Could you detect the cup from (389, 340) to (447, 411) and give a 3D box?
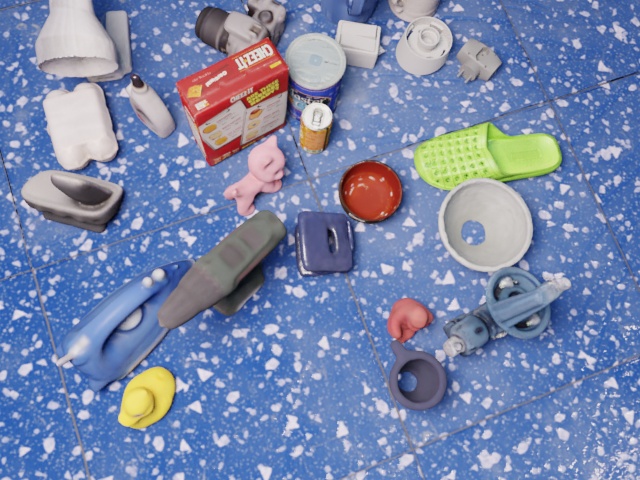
[{"bbox_3d":[0.143,0.218,0.935,0.092,0.095,0.117,-31,81,-11],"label":"cup"}]

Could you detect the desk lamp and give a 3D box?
[{"bbox_3d":[-0.395,-0.347,0.959,0.118,0.213,0.203,-7,78,-6],"label":"desk lamp"}]

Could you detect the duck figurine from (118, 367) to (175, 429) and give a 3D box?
[{"bbox_3d":[-0.275,0.248,0.897,0.077,0.086,0.105,35,77,4],"label":"duck figurine"}]

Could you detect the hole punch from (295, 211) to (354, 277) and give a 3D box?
[{"bbox_3d":[0.009,0.003,0.975,0.101,0.091,0.108,-5,77,-6],"label":"hole punch"}]

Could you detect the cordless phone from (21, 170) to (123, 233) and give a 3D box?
[{"bbox_3d":[-0.408,-0.084,0.912,0.147,0.185,0.094,10,76,-2],"label":"cordless phone"}]

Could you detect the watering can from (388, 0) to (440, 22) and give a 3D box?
[{"bbox_3d":[0.196,-0.506,1.055,0.101,0.194,0.173,23,76,1],"label":"watering can"}]

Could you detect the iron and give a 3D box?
[{"bbox_3d":[-0.299,0.111,0.898,0.118,0.141,0.258,41,77,5],"label":"iron"}]

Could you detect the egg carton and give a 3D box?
[{"bbox_3d":[-0.416,-0.198,0.997,0.107,0.069,0.150,-18,79,-8],"label":"egg carton"}]

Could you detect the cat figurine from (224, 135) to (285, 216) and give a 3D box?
[{"bbox_3d":[-0.107,-0.113,0.978,0.067,0.117,0.128,44,78,6],"label":"cat figurine"}]

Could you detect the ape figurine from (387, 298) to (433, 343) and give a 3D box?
[{"bbox_3d":[0.154,0.132,0.957,0.078,0.092,0.076,-2,77,-5],"label":"ape figurine"}]

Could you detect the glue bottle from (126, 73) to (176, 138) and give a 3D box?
[{"bbox_3d":[-0.292,-0.234,0.962,0.078,0.173,0.037,38,77,5],"label":"glue bottle"}]

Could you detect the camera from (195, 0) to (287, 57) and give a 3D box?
[{"bbox_3d":[-0.149,-0.390,1.047,0.137,0.101,0.143,27,76,2],"label":"camera"}]

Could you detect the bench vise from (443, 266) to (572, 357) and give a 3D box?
[{"bbox_3d":[0.300,0.125,0.905,0.121,0.219,0.207,39,77,5],"label":"bench vise"}]

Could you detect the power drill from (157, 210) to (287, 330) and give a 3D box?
[{"bbox_3d":[-0.145,0.058,0.889,0.075,0.208,0.230,42,77,6],"label":"power drill"}]

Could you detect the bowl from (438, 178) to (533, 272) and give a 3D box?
[{"bbox_3d":[0.282,-0.020,1.011,0.167,0.074,0.167,1,77,-4],"label":"bowl"}]
